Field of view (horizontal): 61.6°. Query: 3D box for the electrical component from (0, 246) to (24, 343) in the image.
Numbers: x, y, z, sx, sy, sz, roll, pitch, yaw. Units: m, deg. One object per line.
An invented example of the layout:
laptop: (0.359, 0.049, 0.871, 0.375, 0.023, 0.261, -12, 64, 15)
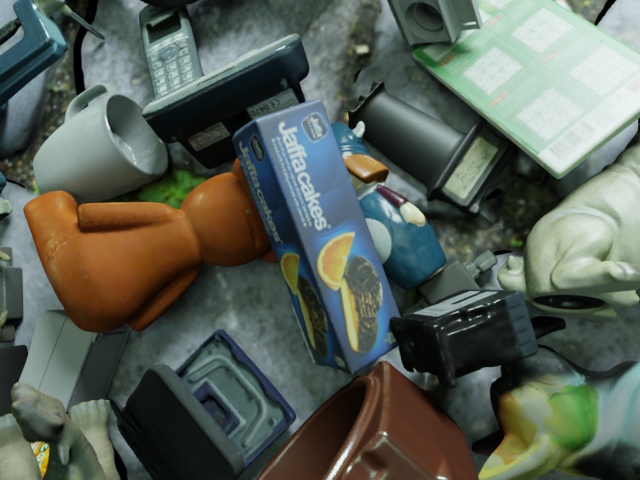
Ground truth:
electrical component: (-0.321, 0.049, 0.515, 0.078, 0.045, 0.102, 0, 84, 9)

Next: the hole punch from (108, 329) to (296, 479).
hole punch: (-0.097, 0.153, 0.454, 0.142, 0.092, 0.115, 46, 123, 9)

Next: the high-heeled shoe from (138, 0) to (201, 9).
high-heeled shoe: (-0.163, -0.283, 0.509, 0.249, 0.086, 0.145, -7, 42, -2)

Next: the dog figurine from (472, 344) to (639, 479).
dog figurine: (0.224, 0.157, 0.379, 0.219, 0.108, 0.191, -17, 84, 12)

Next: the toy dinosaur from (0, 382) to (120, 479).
toy dinosaur: (-0.183, 0.281, 0.385, 0.199, 0.105, 0.470, 51, 139, 45)

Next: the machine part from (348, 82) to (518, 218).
machine part: (0.090, -0.083, 0.460, 0.139, 0.039, 0.084, 31, 98, 10)

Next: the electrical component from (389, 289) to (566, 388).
electrical component: (0.121, 0.063, 0.393, 0.119, 0.075, 0.047, -18, 92, -14)

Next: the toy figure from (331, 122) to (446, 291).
toy figure: (0.045, -0.032, 0.448, 0.064, 0.058, 0.154, -40, 81, 25)

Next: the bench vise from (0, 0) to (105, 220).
bench vise: (-0.322, -0.139, 0.499, 0.241, 0.129, 0.223, -31, 81, 11)

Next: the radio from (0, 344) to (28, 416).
radio: (-0.354, 0.148, 0.420, 0.131, 0.229, 0.073, -22, 80, 12)

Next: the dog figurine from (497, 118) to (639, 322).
dog figurine: (0.228, -0.041, 0.410, 0.172, 0.121, 0.190, 4, 71, 7)

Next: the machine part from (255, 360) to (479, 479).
machine part: (0.004, 0.187, 0.356, 0.087, 0.201, 0.201, 42, 98, 1)

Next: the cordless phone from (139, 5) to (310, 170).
cordless phone: (-0.093, -0.172, 0.488, 0.147, 0.088, 0.184, -24, 62, 7)

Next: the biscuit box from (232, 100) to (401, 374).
biscuit box: (-0.001, -0.001, 0.419, 0.063, 0.059, 0.202, -25, 98, -28)

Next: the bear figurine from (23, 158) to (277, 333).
bear figurine: (-0.132, -0.007, 0.464, 0.196, 0.120, 0.132, -30, 34, -19)

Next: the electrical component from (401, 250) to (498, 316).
electrical component: (0.117, 0.053, 0.448, 0.094, 0.021, 0.063, -36, 80, 5)

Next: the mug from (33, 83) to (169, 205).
mug: (-0.211, -0.085, 0.494, 0.107, 0.080, 0.109, -25, 79, 15)
